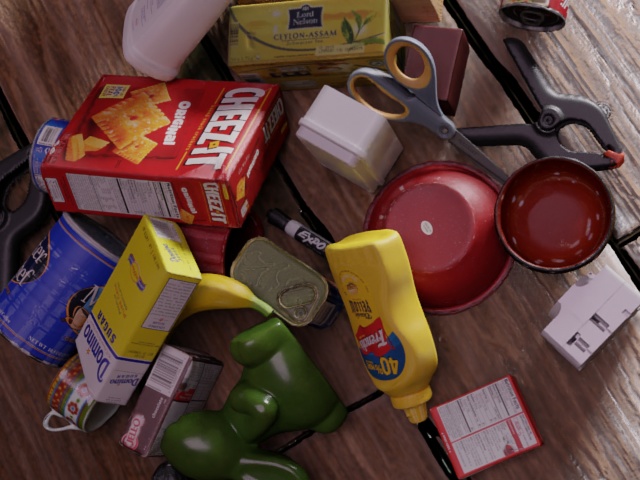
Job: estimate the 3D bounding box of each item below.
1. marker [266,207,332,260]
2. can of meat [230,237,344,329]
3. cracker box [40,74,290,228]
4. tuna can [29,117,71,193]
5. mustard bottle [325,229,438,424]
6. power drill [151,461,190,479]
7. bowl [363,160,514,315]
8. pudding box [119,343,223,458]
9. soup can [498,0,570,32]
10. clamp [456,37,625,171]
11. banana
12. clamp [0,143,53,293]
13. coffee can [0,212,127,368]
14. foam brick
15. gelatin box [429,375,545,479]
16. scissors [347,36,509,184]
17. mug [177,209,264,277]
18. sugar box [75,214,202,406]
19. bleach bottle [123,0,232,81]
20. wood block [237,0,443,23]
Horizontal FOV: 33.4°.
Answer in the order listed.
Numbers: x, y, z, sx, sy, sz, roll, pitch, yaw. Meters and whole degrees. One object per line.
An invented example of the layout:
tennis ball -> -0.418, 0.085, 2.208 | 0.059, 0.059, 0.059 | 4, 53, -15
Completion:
marker -> -0.007, 0.001, 1.119 | 0.121, 0.020, 0.020 | 33, 90, 19
can of meat -> -0.030, 0.047, 1.083 | 0.102, 0.084, 0.057 | 33, 91, 19
cracker box -> -0.160, -0.099, 1.116 | 0.214, 0.072, 0.164 | 5, 45, 18
tuna can -> -0.285, -0.092, 1.184 | 0.034, 0.086, 0.086 | 11, 83, 17
mustard bottle -> 0.068, 0.088, 1.038 | 0.058, 0.096, 0.191 | -24, 99, -31
power drill -> -0.088, 0.315, 1.068 | 0.188, 0.057, 0.184 | -4, 83, 19
bowl -> 0.114, -0.008, 1.066 | 0.162, 0.055, 0.162 | -3, 79, 16
pudding box -> -0.151, 0.166, 1.096 | 0.039, 0.090, 0.113 | 25, 87, 19
soup can -> 0.224, -0.270, 1.074 | 0.069, 0.068, 0.102 | 12, 83, 18
clamp -> 0.218, -0.110, 1.063 | 0.171, 0.039, 0.120 | 41, 103, 19
banana -> -0.133, 0.073, 1.082 | 0.198, 0.037, 0.069 | -20, 100, 43
clamp -> -0.376, -0.023, 1.224 | 0.165, 0.036, 0.210 | 24, 87, 18
coffee can -> -0.273, 0.051, 1.146 | 0.103, 0.102, 0.140 | 40, 93, 19
foam brick -> 0.118, -0.174, 1.097 | 0.053, 0.051, 0.078 | 11, 83, 19
gelatin box -> 0.161, 0.181, 1.031 | 0.089, 0.030, 0.073 | -26, 73, 11
scissors -> 0.125, -0.129, 1.049 | 0.201, 0.016, 0.096 | 25, 119, -3
mug -> -0.113, -0.003, 1.114 | 0.082, 0.093, 0.117 | 8, 87, 23
sugar box -> -0.185, 0.071, 1.063 | 0.176, 0.048, 0.093 | -55, 40, 24
bleach bottle -> -0.107, -0.274, 1.078 | 0.251, 0.068, 0.102 | -38, 42, 37
wood block -> 0.023, -0.285, 1.125 | 0.206, 0.090, 0.091 | 3, 82, 17
